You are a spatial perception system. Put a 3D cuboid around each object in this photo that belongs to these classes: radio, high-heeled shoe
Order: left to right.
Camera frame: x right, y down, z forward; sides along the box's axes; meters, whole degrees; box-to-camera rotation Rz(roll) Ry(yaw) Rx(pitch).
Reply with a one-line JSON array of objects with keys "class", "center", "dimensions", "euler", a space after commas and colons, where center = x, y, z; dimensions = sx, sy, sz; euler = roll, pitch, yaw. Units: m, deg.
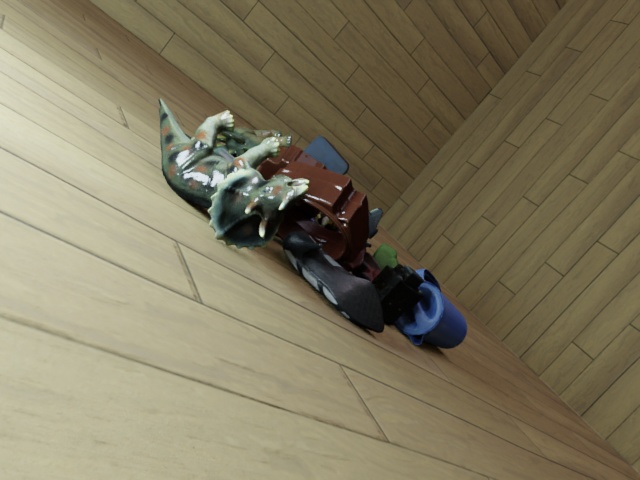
[{"class": "radio", "center": [-0.030, -0.177, 1.551], "dimensions": [0.131, 0.229, 0.073], "euler": [44, 13, -1]}, {"class": "high-heeled shoe", "center": [0.019, 0.086, 1.049], "dimensions": [0.248, 0.086, 0.145], "euler": [56, -27, -13]}]

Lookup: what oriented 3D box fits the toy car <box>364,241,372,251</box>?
[{"class": "toy car", "center": [0.091, 0.016, 1.543], "dimensions": [0.053, 0.089, 0.202], "euler": [33, 10, -15]}]

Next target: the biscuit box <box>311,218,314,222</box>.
[{"class": "biscuit box", "center": [-0.003, -0.004, 1.342], "dimensions": [0.202, 0.059, 0.063], "euler": [38, 9, -15]}]

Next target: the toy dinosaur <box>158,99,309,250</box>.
[{"class": "toy dinosaur", "center": [-0.184, -0.115, 0.907], "dimensions": [0.405, 0.192, 0.131], "euler": [26, -41, 23]}]

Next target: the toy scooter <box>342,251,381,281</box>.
[{"class": "toy scooter", "center": [0.101, 0.079, 1.258], "dimensions": [0.184, 0.075, 0.135], "euler": [58, 17, 1]}]

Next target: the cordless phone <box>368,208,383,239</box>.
[{"class": "cordless phone", "center": [0.083, -0.076, 1.543], "dimensions": [0.184, 0.088, 0.146], "euler": [21, 9, 2]}]

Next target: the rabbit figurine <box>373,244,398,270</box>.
[{"class": "rabbit figurine", "center": [0.193, 0.110, 1.398], "dimensions": [0.170, 0.121, 0.159], "euler": [38, 15, 0]}]

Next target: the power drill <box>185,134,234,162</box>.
[{"class": "power drill", "center": [-0.197, -0.124, 1.102], "dimensions": [0.232, 0.086, 0.207], "euler": [39, 15, -8]}]

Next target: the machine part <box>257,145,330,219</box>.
[{"class": "machine part", "center": [-0.056, -0.120, 1.148], "dimensions": [0.180, 0.056, 0.179], "euler": [22, -34, 16]}]

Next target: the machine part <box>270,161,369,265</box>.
[{"class": "machine part", "center": [-0.008, -0.047, 1.071], "dimensions": [0.201, 0.087, 0.201], "euler": [20, -35, 21]}]

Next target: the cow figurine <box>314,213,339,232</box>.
[{"class": "cow figurine", "center": [0.023, -0.014, 1.228], "dimensions": [0.068, 0.167, 0.098], "euler": [-1, 41, -6]}]

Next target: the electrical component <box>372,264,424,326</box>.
[{"class": "electrical component", "center": [0.165, 0.118, 1.195], "dimensions": [0.114, 0.134, 0.058], "euler": [30, 15, -45]}]

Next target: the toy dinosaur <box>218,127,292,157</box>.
[{"class": "toy dinosaur", "center": [-0.199, -0.251, 1.411], "dimensions": [0.198, 0.105, 0.472], "euler": [7, 6, -20]}]
